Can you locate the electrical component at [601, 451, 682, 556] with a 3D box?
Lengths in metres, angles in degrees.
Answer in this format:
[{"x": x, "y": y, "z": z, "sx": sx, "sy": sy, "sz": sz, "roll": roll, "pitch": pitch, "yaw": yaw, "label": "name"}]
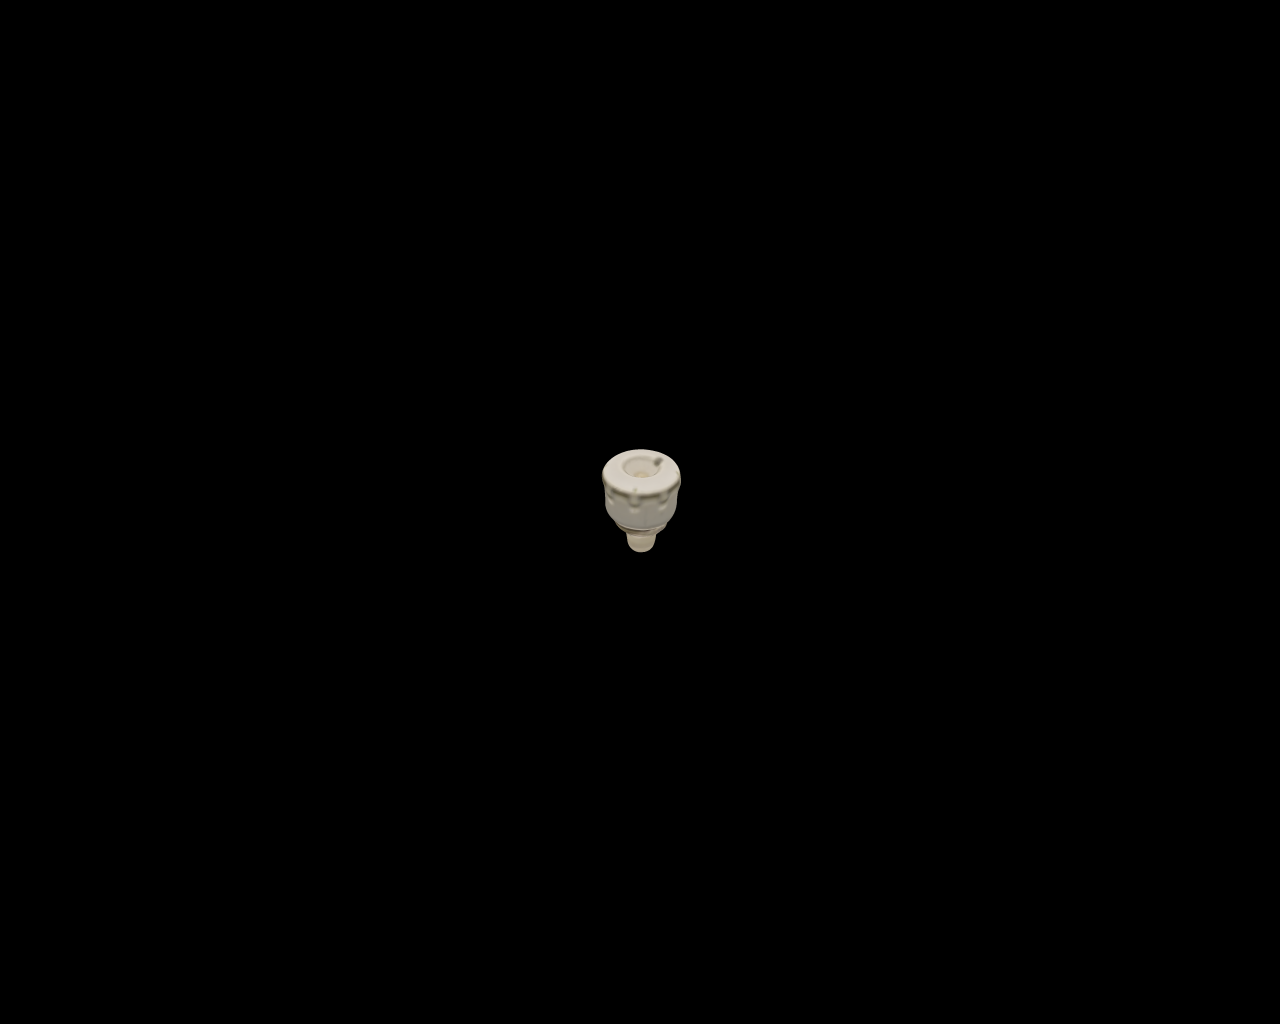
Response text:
[{"x": 0.001, "y": -0.003, "z": 0.650, "sx": 0.048, "sy": 0.062, "sz": 0.048, "roll": 0, "pitch": 36, "yaw": 0, "label": "electrical component"}]
